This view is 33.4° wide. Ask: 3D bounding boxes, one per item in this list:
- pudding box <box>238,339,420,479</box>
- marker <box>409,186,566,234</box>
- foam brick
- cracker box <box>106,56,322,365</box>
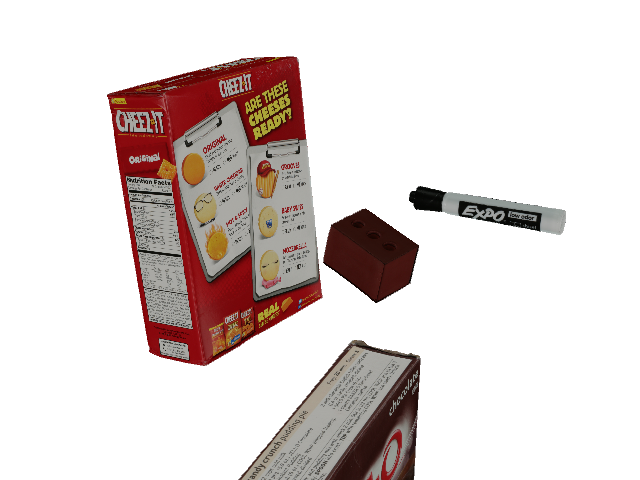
[{"bbox_3d":[0.006,0.110,0.461,0.039,0.090,0.113,14,33,21],"label":"pudding box"},{"bbox_3d":[0.126,-0.024,0.817,0.121,0.020,0.020,11,4,23],"label":"marker"},{"bbox_3d":[0.050,0.014,1.060,0.052,0.051,0.078,-27,50,-37],"label":"foam brick"},{"bbox_3d":[-0.079,-0.029,0.862,0.072,0.214,0.163,5,20,35],"label":"cracker box"}]
